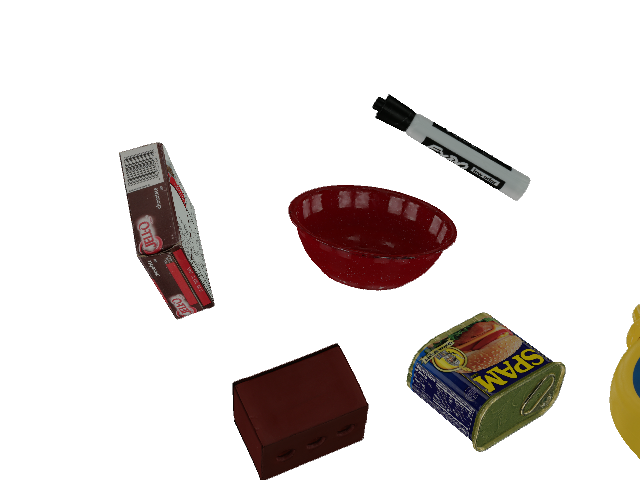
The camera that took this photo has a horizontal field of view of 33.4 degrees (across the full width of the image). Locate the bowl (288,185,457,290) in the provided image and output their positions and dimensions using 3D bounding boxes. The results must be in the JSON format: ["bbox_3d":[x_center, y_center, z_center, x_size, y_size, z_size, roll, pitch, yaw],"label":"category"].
[{"bbox_3d":[0.047,0.003,1.020,0.162,0.055,0.162,6,25,-3],"label":"bowl"}]

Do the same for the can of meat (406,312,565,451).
[{"bbox_3d":[0.134,0.112,0.873,0.101,0.057,0.084,-22,44,-33],"label":"can of meat"}]

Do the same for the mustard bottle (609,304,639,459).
[{"bbox_3d":[0.212,0.098,0.581,0.096,0.058,0.191,-7,35,-4],"label":"mustard bottle"}]

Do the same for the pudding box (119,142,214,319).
[{"bbox_3d":[-0.121,-0.008,0.845,0.039,0.113,0.090,-16,-38,2],"label":"pudding box"}]

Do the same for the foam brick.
[{"bbox_3d":[-0.014,0.113,0.705,0.078,0.051,0.053,-20,-34,-17],"label":"foam brick"}]

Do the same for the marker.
[{"bbox_3d":[0.090,-0.066,0.742,0.121,0.020,0.020,30,-3,-5],"label":"marker"}]
